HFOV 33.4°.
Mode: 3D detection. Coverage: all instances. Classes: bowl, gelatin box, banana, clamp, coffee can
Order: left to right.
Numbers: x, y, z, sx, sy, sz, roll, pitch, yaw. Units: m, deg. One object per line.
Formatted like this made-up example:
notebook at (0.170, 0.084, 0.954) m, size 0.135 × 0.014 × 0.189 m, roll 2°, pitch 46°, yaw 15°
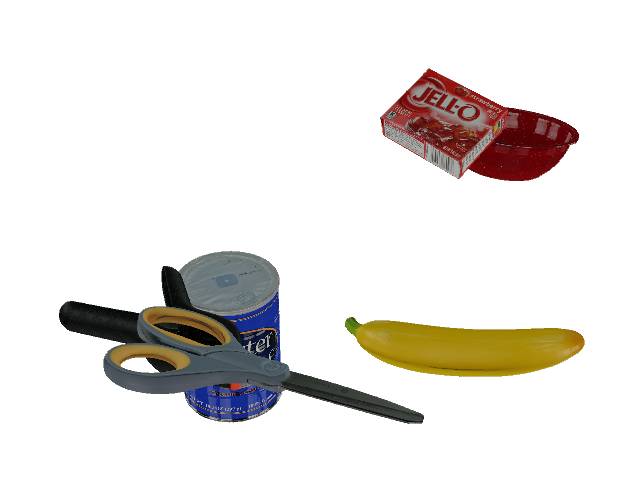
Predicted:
clamp at (-0.118, 0.070, 0.885) m, size 0.172 × 0.039 × 0.120 m, roll 23°, pitch 38°, yaw 29°
coffee can at (-0.091, 0.096, 1.075) m, size 0.103 × 0.140 × 0.103 m, roll 0°, pitch 33°, yaw 0°
gelatin box at (0.110, -0.106, 0.952) m, size 0.089 × 0.073 × 0.030 m, roll 33°, pitch -25°, yaw 25°
banana at (0.115, 0.082, 0.859) m, size 0.198 × 0.037 × 0.069 m, roll 5°, pitch 28°, yaw 7°
bowl at (0.218, -0.111, 1.254) m, size 0.162 × 0.055 × 0.162 m, roll 5°, pitch 23°, yaw -2°

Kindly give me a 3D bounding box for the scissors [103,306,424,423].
scissors at (-0.047, 0.086, 0.640) m, size 0.202 × 0.016 × 0.096 m, roll 22°, pitch 31°, yaw 34°
